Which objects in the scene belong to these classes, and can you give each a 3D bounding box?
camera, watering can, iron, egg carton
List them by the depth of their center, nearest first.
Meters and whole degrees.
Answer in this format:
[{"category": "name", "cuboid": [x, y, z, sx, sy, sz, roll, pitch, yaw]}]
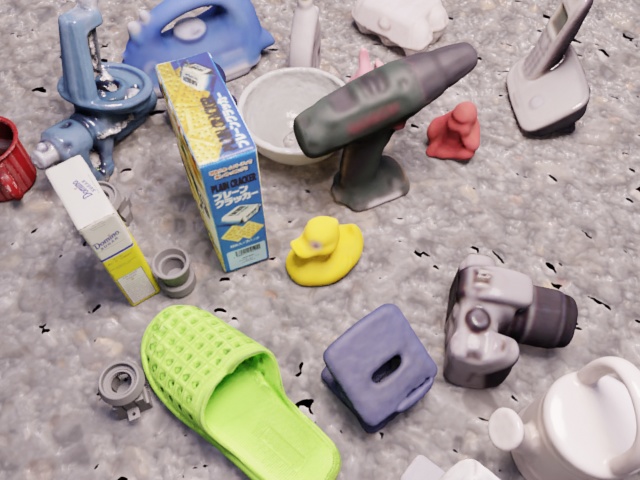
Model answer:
[{"category": "watering can", "cuboid": [0.248, 0.178, 0.536, 0.173, 0.194, 0.100, -22, 61, -14]}, {"category": "camera", "cuboid": [0.215, 0.090, 0.645, 0.136, 0.101, 0.143, 11, 58, 5]}, {"category": "iron", "cuboid": [-0.202, -0.313, 0.862, 0.259, 0.141, 0.118, -28, 63, -17]}, {"category": "egg carton", "cuboid": [0.131, -0.368, 0.948, 0.150, 0.069, 0.107, 34, 63, 18]}]

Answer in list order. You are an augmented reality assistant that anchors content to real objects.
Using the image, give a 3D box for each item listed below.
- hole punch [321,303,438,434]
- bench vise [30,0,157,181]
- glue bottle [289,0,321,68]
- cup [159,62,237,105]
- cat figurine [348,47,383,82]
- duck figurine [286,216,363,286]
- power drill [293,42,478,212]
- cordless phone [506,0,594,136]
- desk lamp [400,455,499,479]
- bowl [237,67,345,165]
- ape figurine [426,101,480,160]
[{"category": "hole punch", "cuboid": [0.067, 0.138, 0.618, 0.109, 0.091, 0.101, -34, 65, -20]}, {"category": "bench vise", "cuboid": [-0.291, -0.186, 0.734, 0.121, 0.220, 0.207, 6, 58, 3]}, {"category": "glue bottle", "cuboid": [-0.021, -0.310, 0.846, 0.037, 0.173, 0.078, 14, 59, 7]}, {"category": "cup", "cuboid": [-0.163, -0.191, 0.815, 0.117, 0.095, 0.092, 27, 61, 15]}, {"category": "cat figurine", "cuboid": [0.083, -0.223, 0.827, 0.067, 0.118, 0.127, -17, 60, -11]}, {"category": "duck figurine", "cuboid": [0.006, 0.003, 0.703, 0.105, 0.086, 0.077, -26, 62, -16]}, {"category": "power drill", "cuboid": [0.078, -0.135, 0.719, 0.230, 0.208, 0.075, -22, 61, -14]}, {"category": "cordless phone", "cuboid": [0.341, -0.253, 0.813, 0.094, 0.185, 0.147, -3, 58, -3]}, {"category": "desk lamp", "cuboid": [0.148, 0.264, 0.469, 0.202, 0.213, 0.118, 35, 64, 19]}, {"category": "bowl", "cuboid": [-0.032, -0.163, 0.812, 0.167, 0.075, 0.167, 1, 58, -1]}, {"category": "ape figurine", "cuboid": [0.194, -0.157, 0.804, 0.076, 0.092, 0.077, -33, 64, -20]}]
